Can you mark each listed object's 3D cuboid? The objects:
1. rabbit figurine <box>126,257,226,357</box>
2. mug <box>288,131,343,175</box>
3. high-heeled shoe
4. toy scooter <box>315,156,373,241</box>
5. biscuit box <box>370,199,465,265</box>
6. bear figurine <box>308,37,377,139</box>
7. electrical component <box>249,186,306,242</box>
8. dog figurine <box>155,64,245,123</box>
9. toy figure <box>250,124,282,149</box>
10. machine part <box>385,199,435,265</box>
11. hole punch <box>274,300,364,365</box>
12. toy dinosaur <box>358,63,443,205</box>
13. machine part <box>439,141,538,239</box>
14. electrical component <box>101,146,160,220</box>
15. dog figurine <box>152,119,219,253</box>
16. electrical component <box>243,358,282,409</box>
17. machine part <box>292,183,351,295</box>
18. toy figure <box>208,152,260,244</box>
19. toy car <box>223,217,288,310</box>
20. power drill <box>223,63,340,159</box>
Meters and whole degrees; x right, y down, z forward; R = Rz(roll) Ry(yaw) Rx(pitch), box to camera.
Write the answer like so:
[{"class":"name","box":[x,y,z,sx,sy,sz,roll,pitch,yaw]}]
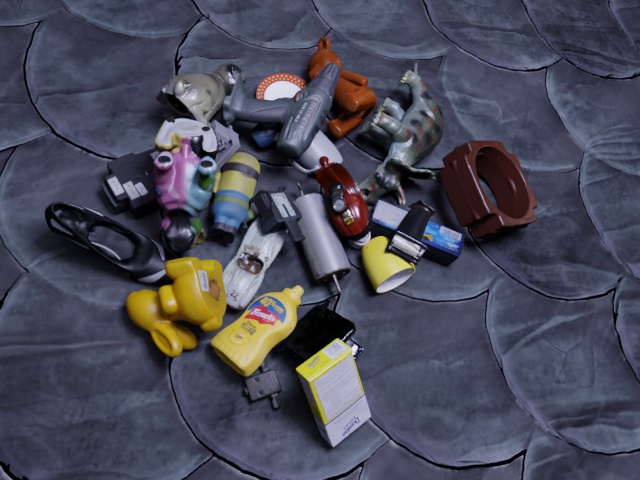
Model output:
[{"class":"rabbit figurine","box":[-0.254,0.118,0.941,0.173,0.122,0.162,-13,90,11]},{"class":"mug","box":[-0.011,-0.176,1.132,0.107,0.081,0.109,39,47,-2]},{"class":"high-heeled shoe","box":[-0.352,0.002,0.944,0.249,0.145,0.086,18,66,-3]},{"class":"toy scooter","box":[0.041,-0.091,1.058,0.075,0.135,0.184,-26,39,13]},{"class":"biscuit box","box":[0.197,-0.014,1.123,0.203,0.062,0.059,23,63,-3]},{"class":"bear figurine","box":[0.029,-0.340,1.183,0.196,0.120,0.132,46,49,7]},{"class":"electrical component","box":[-0.074,-0.042,1.027,0.075,0.048,0.119,-20,77,-50]},{"class":"dog figurine","box":[-0.228,-0.318,1.099,0.121,0.172,0.190,38,71,-8]},{"class":"toy figure","box":[-0.074,-0.250,1.145,0.154,0.057,0.064,-34,81,-4]},{"class":"machine part","box":[0.183,-0.018,1.060,0.084,0.039,0.139,23,58,5]},{"class":"hole punch","box":[0.006,0.193,0.986,0.142,0.092,0.116,-44,44,-20]},{"class":"toy dinosaur","box":[0.209,-0.246,1.201,0.192,0.131,0.405,41,60,-8]},{"class":"machine part","box":[0.362,-0.108,1.156,0.201,0.087,0.201,-8,73,-41]},{"class":"electrical component","box":[-0.348,-0.110,1.040,0.134,0.058,0.115,-27,74,-22]},{"class":"dog figurine","box":[-0.249,-0.086,0.981,0.108,0.219,0.192,4,45,-14]},{"class":"electrical component","box":[-0.105,0.260,0.960,0.063,0.021,0.094,-17,73,-19]},{"class":"machine part","box":[-0.002,-0.003,1.065,0.079,0.079,0.243,-16,71,-19]},{"class":"toy figure","box":[-0.165,-0.087,1.054,0.082,0.089,0.180,38,50,-41]},{"class":"toy car","box":[-0.129,0.039,1.028,0.073,0.056,0.202,28,65,-1]},{"class":"power drill","box":[-0.081,-0.281,1.092,0.207,0.086,0.232,15,70,1]}]
